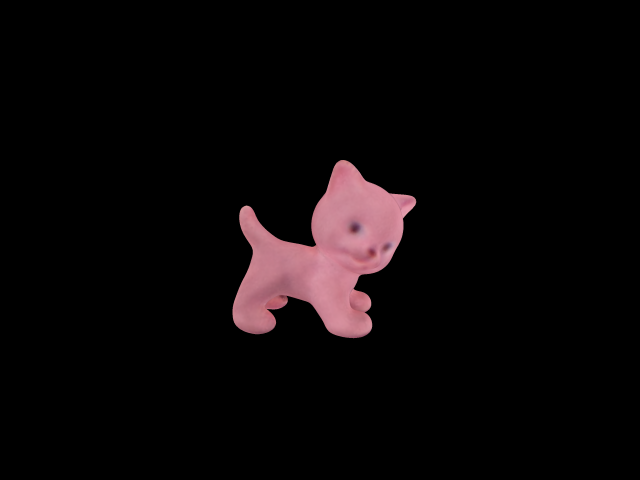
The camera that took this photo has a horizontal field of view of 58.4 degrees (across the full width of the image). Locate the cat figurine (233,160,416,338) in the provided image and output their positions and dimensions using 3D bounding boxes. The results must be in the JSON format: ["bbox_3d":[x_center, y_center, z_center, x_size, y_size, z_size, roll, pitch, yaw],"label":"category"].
[{"bbox_3d":[0.004,0.001,0.400,0.127,0.118,0.067,1,15,4],"label":"cat figurine"}]
